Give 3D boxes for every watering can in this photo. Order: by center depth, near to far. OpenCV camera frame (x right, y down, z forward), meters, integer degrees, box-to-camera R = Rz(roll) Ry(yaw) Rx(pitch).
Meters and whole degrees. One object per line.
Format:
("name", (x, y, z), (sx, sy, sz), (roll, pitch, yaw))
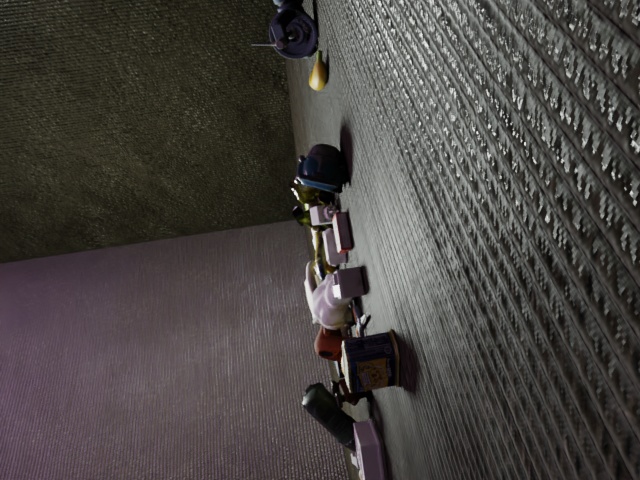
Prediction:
("watering can", (0.018, 0.185, 1.783), (0.345, 0.104, 0.227), (34, -138, -74))

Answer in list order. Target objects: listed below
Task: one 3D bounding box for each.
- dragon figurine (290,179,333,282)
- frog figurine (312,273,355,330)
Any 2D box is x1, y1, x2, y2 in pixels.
("dragon figurine", (0.005, -0.079, 1.566), (0.244, 0.122, 0.409), (-25, -71, -76))
("frog figurine", (0.032, 0.148, 1.287), (0.157, 0.123, 0.140), (62, -144, -66))
